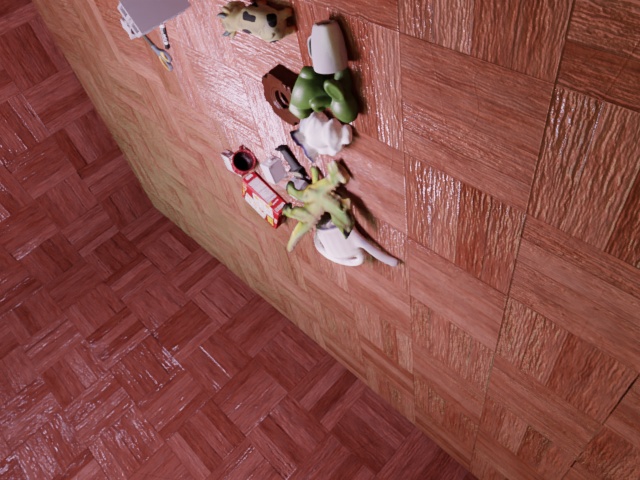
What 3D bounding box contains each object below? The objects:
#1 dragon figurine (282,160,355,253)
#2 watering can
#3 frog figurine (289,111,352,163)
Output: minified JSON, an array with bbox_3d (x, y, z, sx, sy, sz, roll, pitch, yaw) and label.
[{"bbox_3d":[0.005,-0.083,1.649,0.245,0.123,0.401,33,128,34],"label":"dragon figurine"},{"bbox_3d":[0.099,-0.002,1.750,0.347,0.106,0.220,2,128,44],"label":"watering can"},{"bbox_3d":[0.017,-0.299,1.434,0.158,0.125,0.136,-20,104,28],"label":"frog figurine"}]
